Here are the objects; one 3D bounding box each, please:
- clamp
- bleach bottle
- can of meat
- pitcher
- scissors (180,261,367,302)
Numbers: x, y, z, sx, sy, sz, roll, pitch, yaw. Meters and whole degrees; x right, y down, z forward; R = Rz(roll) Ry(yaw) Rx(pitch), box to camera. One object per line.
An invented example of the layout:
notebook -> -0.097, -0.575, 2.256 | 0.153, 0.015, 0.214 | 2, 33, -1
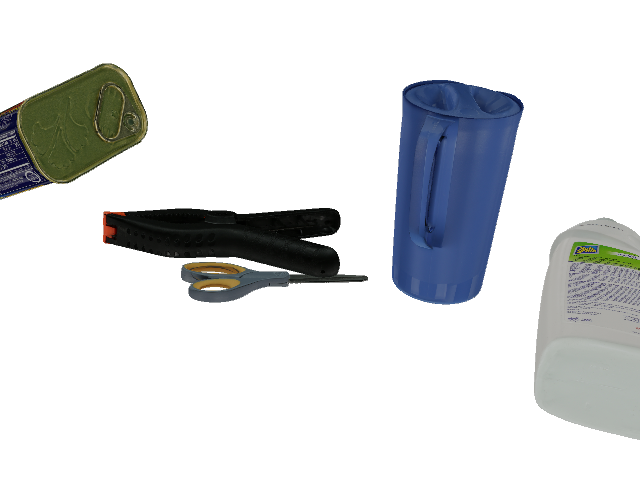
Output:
clamp -> -0.078, -0.003, 0.897 | 0.210, 0.036, 0.164 | 2, 13, -6
bleach bottle -> 0.214, 0.045, 0.781 | 0.102, 0.068, 0.250 | 12, 26, 11
can of meat -> -0.180, -0.070, 0.707 | 0.084, 0.057, 0.101 | -12, 19, 39
pitcher -> 0.142, -0.050, 1.211 | 0.149, 0.243, 0.145 | -5, 27, -20
scissors -> -0.054, 0.047, 1.136 | 0.202, 0.016, 0.096 | 5, 21, 6
